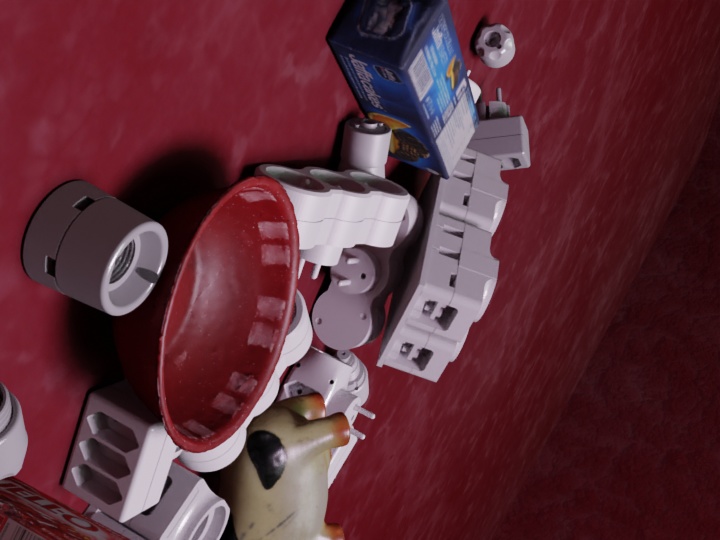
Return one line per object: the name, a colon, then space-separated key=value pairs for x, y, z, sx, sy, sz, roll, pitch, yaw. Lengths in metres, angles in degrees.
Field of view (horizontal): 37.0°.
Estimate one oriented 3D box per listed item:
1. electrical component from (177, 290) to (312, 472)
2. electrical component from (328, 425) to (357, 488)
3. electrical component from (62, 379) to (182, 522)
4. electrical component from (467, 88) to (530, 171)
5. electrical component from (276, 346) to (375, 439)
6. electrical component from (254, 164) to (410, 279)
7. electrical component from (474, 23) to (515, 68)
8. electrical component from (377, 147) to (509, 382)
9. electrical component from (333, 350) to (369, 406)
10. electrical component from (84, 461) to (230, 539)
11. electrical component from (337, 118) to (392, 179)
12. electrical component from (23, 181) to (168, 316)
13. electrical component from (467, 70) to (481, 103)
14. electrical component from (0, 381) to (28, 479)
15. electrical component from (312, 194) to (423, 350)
electrical component: x=-0.082 y=0.079 z=0.752 sx=0.138 sy=0.052 sz=0.073 roll=-57 pitch=160 yaw=-23
electrical component: x=-0.042 y=0.180 z=0.995 sx=0.083 sy=0.047 sz=0.075 roll=-58 pitch=160 yaw=-20
electrical component: x=-0.132 y=0.104 z=0.655 sx=0.077 sy=0.047 sz=0.065 roll=-18 pitch=130 yaw=-66
electrical component: x=0.125 y=-0.137 z=1.028 sx=0.047 sy=0.066 sz=0.076 roll=34 pitch=53 yaw=-71
electrical component: x=-0.026 y=0.115 z=0.905 sx=0.077 sy=0.079 sz=0.043 roll=-64 pitch=162 yaw=-3
electrical component: x=-0.027 y=-0.027 z=0.731 sx=0.138 sy=0.052 sz=0.073 roll=-3 pitch=118 yaw=-52
electrical component: x=0.125 y=-0.200 z=0.981 sx=0.035 sy=0.035 sz=0.061 roll=-65 pitch=164 yaw=0
electrical component: x=0.074 y=-0.009 z=0.917 sx=0.105 sy=0.060 sz=0.186 roll=115 pitch=-7 yaw=-45
electrical component: x=-0.013 y=0.096 z=0.978 sx=0.040 sy=0.040 sz=0.078 roll=-54 pitch=158 yaw=-29
electrical component: x=-0.154 y=0.202 z=0.700 sx=0.150 sy=0.062 sz=0.089 roll=-56 pitch=160 yaw=-23
electrical component: x=0.002 y=-0.079 z=0.796 sx=0.044 sy=0.044 sz=0.065 roll=-37 pitch=142 yaw=-54
electrical component: x=-0.127 y=-0.009 z=0.525 sx=0.055 sy=0.047 sz=0.055 roll=-53 pitch=158 yaw=-32
electrical component: x=0.071 y=-0.133 z=0.913 sx=0.078 sy=0.040 sz=0.040 roll=-63 pitch=161 yaw=-5
electrical component: x=-0.178 y=0.068 z=0.494 sx=0.043 sy=0.043 sz=0.062 roll=-47 pitch=153 yaw=-42
electrical component: x=0.000 y=0.000 z=0.871 sx=0.074 sy=0.052 sz=0.138 roll=-7 pitch=120 yaw=-68
